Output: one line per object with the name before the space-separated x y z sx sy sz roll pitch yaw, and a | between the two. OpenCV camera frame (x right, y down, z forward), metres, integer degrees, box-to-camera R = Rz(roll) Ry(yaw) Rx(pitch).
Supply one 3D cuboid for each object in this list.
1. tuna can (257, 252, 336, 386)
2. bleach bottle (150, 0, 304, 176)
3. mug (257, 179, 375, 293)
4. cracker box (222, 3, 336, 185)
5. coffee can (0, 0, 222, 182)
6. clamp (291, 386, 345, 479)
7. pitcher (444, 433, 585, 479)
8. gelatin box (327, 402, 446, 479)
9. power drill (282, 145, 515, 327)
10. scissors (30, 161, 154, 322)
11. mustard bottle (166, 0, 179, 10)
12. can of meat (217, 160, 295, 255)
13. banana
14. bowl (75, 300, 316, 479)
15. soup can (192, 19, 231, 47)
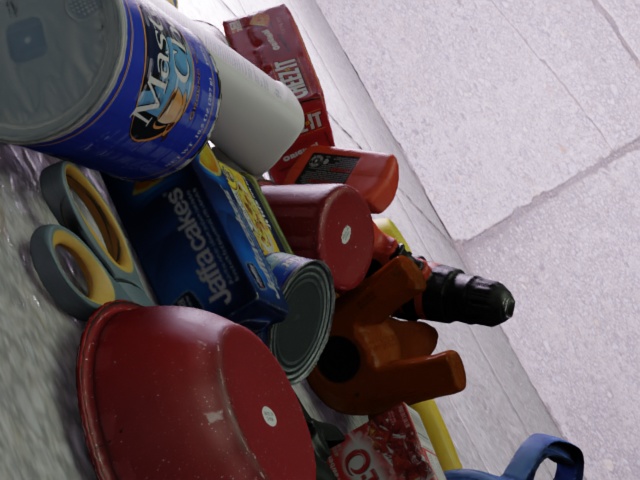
tuna can | -0.024 0.052 0.712 0.086 0.034 0.086 -36 132 -53
bleach bottle | -0.126 -0.149 0.770 0.250 0.068 0.102 37 11 -25
mug | -0.005 0.001 0.822 0.117 0.082 0.093 21 73 -54
cracker box | -0.021 -0.091 1.017 0.164 0.072 0.213 -110 -178 -46
coffee can | -0.125 -0.091 0.583 0.103 0.103 0.140 61 10 11
clamp | -0.009 0.139 0.658 0.171 0.039 0.120 50 9 -50
pitcher | 0.152 0.241 0.850 0.242 0.145 0.149 36 28 -57
gelatin box | 0.048 0.169 0.740 0.030 0.073 0.089 43 19 -50
power drill | 0.061 0.004 0.910 0.057 0.185 0.187 -59 138 -27
scissors | -0.095 0.052 0.563 0.201 0.016 0.096 62 16 -16
mustard bottle | -0.160 -0.214 0.894 0.096 0.058 0.191 50 11 -12
can of meat | -0.069 -0.009 0.741 0.102 0.057 0.083 63 13 21
banana | 0.104 0.175 1.091 0.069 0.037 0.198 49 15 -45
bowl | -0.047 0.093 0.513 0.162 0.055 0.162 57 16 -27
soup can | -0.109 -0.143 0.904 0.068 0.068 0.102 55 11 -21
